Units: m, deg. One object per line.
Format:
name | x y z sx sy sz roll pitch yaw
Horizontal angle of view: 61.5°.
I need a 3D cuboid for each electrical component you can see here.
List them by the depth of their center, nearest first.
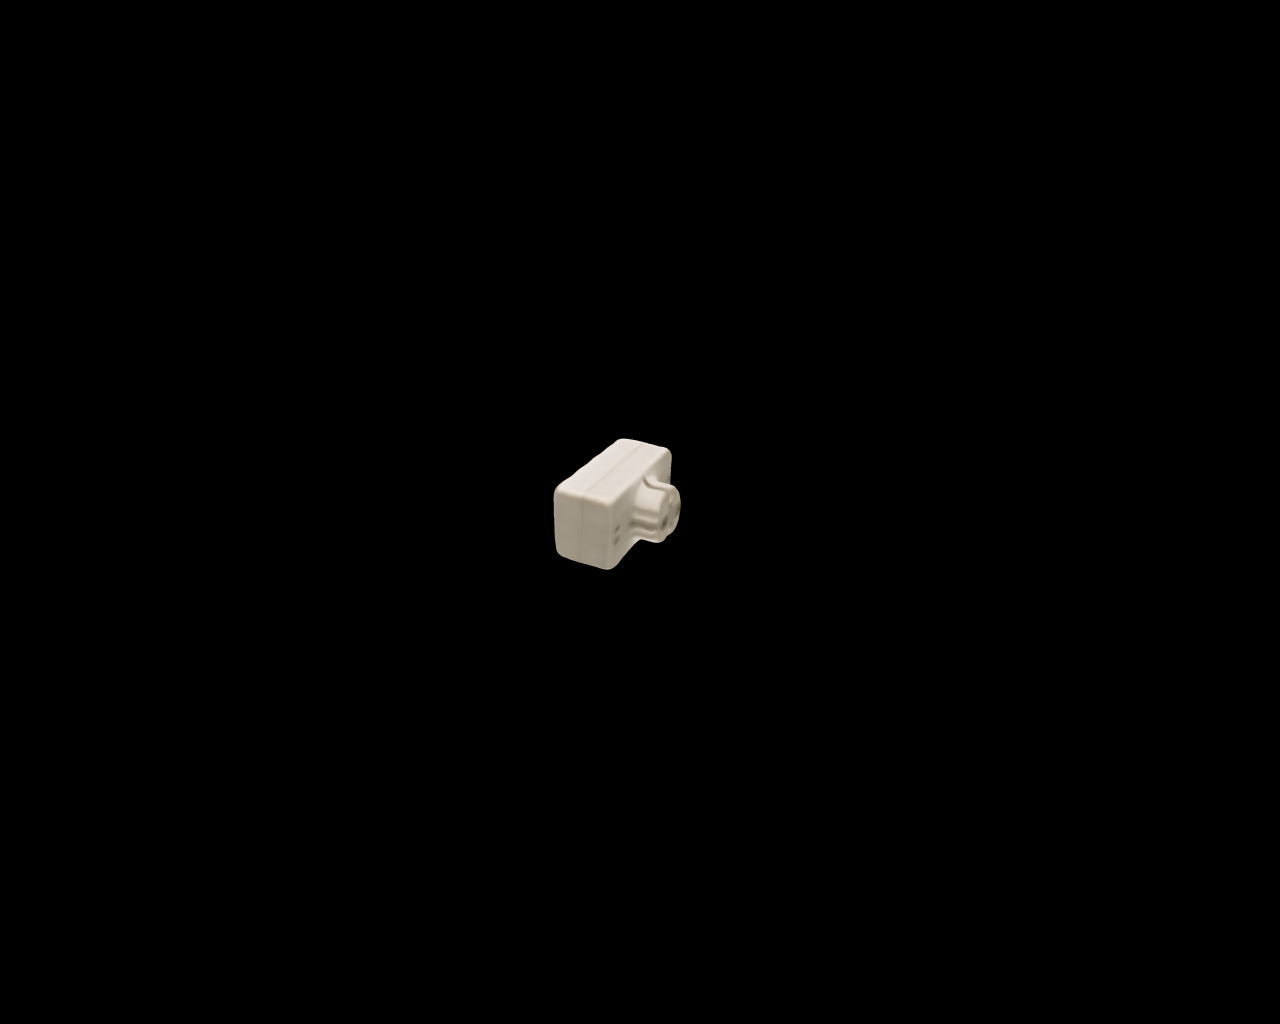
electrical component | 0.001 -0.003 0.650 0.076 0.047 0.083 14 32 24
